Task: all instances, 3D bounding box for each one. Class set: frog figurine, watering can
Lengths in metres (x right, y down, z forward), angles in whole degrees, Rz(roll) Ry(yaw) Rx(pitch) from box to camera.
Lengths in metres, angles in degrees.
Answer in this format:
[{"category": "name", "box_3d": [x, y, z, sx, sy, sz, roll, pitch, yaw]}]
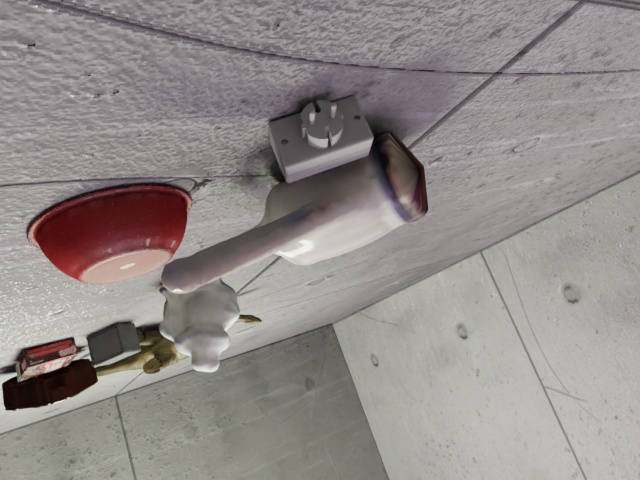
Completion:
[{"category": "frog figurine", "box_3d": [-0.196, 0.142, 0.870, 0.138, 0.161, 0.121, -9, -16, -40]}, {"category": "watering can", "box_3d": [0.002, -0.027, 0.540, 0.223, 0.104, 0.351, -24, 4, 18]}]
